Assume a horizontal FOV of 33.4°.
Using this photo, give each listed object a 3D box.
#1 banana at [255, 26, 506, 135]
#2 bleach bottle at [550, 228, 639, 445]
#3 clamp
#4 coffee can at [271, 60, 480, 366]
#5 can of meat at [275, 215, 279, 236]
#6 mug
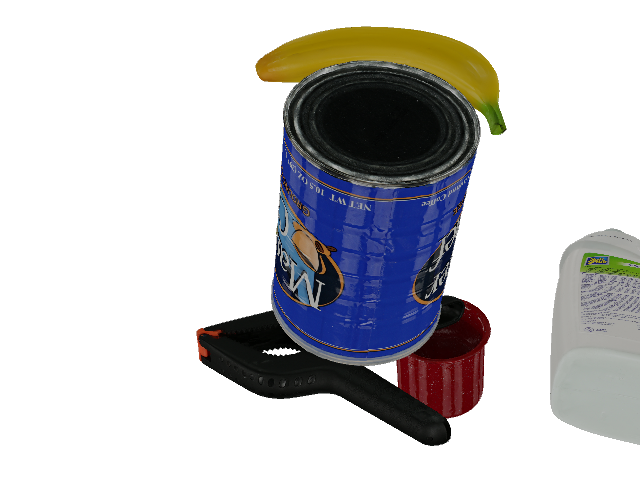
[{"bbox_3d":[0.051,-0.132,0.802,0.198,0.069,0.037,14,-38,17],"label":"banana"},{"bbox_3d":[0.225,0.053,0.792,0.102,0.068,0.250,12,26,10],"label":"bleach bottle"},{"bbox_3d":[0.011,0.083,0.821,0.210,0.036,0.164,7,31,16],"label":"clamp"},{"bbox_3d":[0.026,-0.013,0.595,0.102,0.140,0.103,3,45,-3],"label":"coffee can"},{"bbox_3d":[-0.003,-0.029,1.075,0.057,0.084,0.102,2,24,-24],"label":"can of meat"},{"bbox_3d":[0.115,0.105,1.012,0.093,0.081,0.117,4,37,13],"label":"mug"}]
